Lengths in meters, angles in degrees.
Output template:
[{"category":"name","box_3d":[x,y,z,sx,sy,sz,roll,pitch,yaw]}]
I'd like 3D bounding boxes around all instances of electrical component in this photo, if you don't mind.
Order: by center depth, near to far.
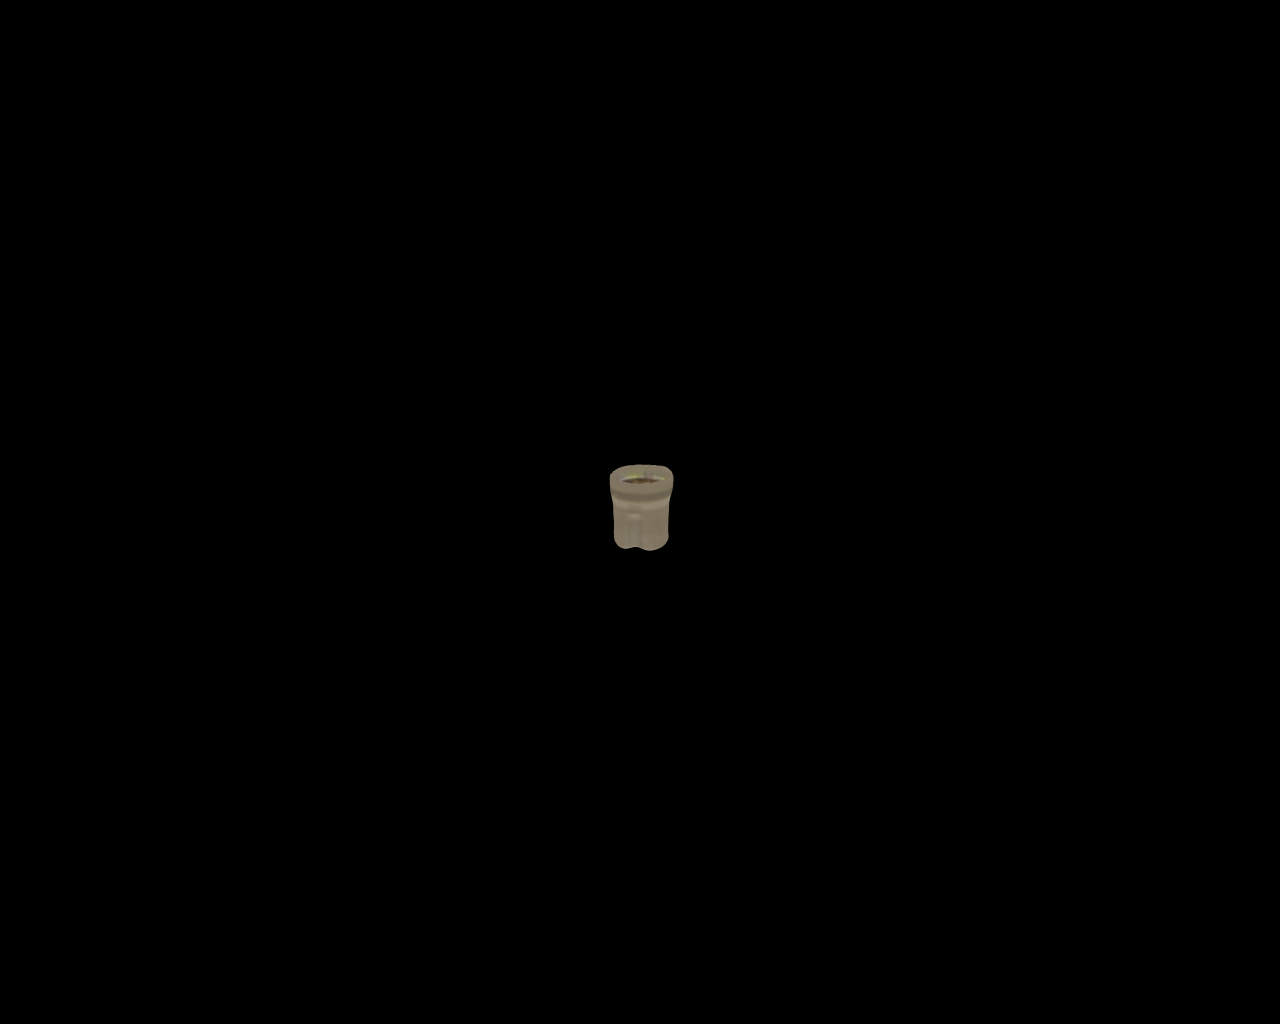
[{"category":"electrical component","box_3d":[0.001,-0.003,0.650,0.040,0.046,0.040,0,19,0]}]
